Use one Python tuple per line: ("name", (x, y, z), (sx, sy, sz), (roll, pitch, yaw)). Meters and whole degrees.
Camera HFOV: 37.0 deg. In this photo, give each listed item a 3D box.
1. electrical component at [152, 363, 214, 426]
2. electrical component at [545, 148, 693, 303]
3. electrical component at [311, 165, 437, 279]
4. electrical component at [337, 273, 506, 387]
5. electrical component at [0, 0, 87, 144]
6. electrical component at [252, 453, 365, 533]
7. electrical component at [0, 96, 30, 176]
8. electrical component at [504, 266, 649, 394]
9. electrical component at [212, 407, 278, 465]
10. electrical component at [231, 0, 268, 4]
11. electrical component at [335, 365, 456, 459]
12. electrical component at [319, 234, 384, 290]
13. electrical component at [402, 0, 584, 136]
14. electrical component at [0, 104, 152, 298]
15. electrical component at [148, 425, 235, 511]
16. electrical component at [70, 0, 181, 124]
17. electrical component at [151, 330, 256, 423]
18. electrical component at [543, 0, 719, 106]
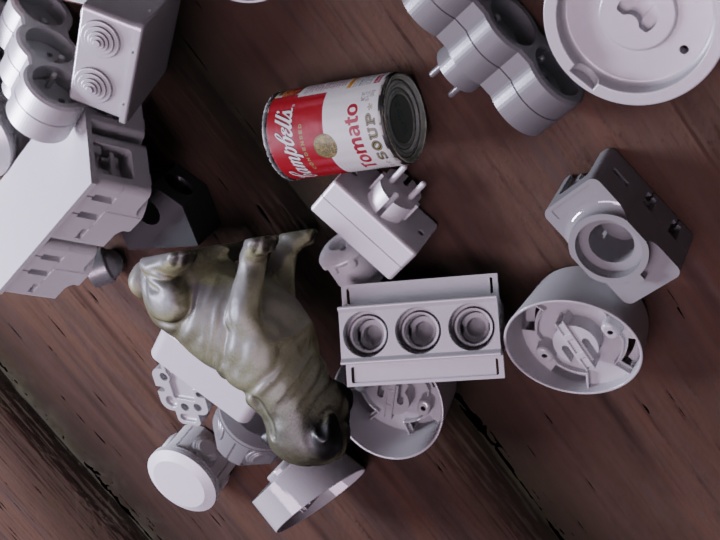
("electrical component", (-0.154, 0.097, 1.011), (0.058, 0.057, 0.078), (5, 124, 27))
("electrical component", (0.177, -0.028, 0.738), (0.089, 0.055, 0.050), (46, 131, -6))
("electrical component", (0.021, -0.051, 0.816), (0.083, 0.047, 0.075), (42, 132, -3))
("electrical component", (0.050, 0.047, 0.833), (0.121, 0.063, 0.078), (-5, 85, 14))
("electrical component", (-0.261, -0.153, 0.856), (0.073, 0.052, 0.138), (-47, 49, 36))
("electrical component", (-0.050, 0.201, 1.001), (0.064, 0.099, 0.099), (45, 132, 3))
("electrical component", (-0.331, -0.127, 0.958), (0.080, 0.051, 0.080), (15, 128, 20))
("electrical component", (0.162, 0.047, 0.794), (0.099, 0.064, 0.099), (15, 127, 20))
("electrical component", (-0.096, 0.138, 0.993), (0.080, 0.080, 0.051), (35, 137, 3))
("electrical component", (-0.074, -0.235, 0.746), (0.099, 0.064, 0.099), (6, 117, 13))
("electrical component", (0.030, 0.101, 0.905), (0.099, 0.064, 0.099), (15, 127, 20))
("electrical component", (0.000, 0.000, 0.867), (0.048, 0.048, 0.062), (-13, 124, 35))
("electrical component", (0.077, -0.144, 0.717), (0.138, 0.052, 0.074), (46, 132, -7))
("electrical component", (-0.244, -0.064, 0.908), (0.060, 0.105, 0.186), (11, 146, -38))
("electrical component", (-0.171, 0.202, 1.098), (0.080, 0.051, 0.080), (15, 127, 20))
("electrical component", (-0.176, -0.173, 0.809), (0.048, 0.099, 0.099), (21, 131, -1))
("electrical component", (-0.118, 0.069, 0.958), (0.113, 0.078, 0.057), (36, 135, 2))
("electrical component", (0.171, -0.161, 0.646), (0.108, 0.060, 0.108), (15, 127, 20))
